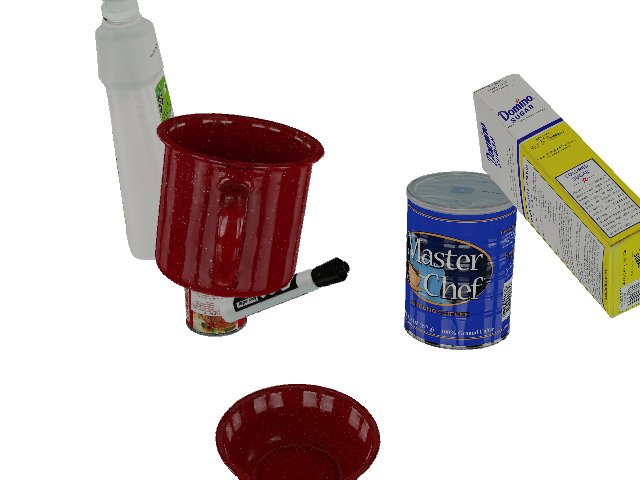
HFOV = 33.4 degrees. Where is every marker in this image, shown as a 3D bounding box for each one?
[{"bbox_3d":[-0.029,0.039,0.839,0.121,0.020,0.020,-22,-11,31],"label":"marker"}]

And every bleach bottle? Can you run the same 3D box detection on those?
[{"bbox_3d":[-0.160,-0.108,0.966,0.068,0.251,0.102,-6,36,-1],"label":"bleach bottle"}]

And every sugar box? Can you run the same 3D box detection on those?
[{"bbox_3d":[0.177,-0.036,0.777,0.048,0.176,0.093,-26,-38,-5],"label":"sugar box"}]

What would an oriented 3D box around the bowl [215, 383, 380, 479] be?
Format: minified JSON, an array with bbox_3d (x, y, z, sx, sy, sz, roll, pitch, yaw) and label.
[{"bbox_3d":[-0.022,0.212,1.056,0.162,0.055,0.162,1,30,0],"label":"bowl"}]

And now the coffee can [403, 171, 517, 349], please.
[{"bbox_3d":[0.131,0.017,1.001,0.103,0.140,0.103,-1,22,0],"label":"coffee can"}]

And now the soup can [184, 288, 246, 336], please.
[{"bbox_3d":[-0.115,0.044,1.164,0.068,0.102,0.068,1,25,0],"label":"soup can"}]

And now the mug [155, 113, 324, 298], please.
[{"bbox_3d":[-0.049,-0.015,0.591,0.093,0.081,0.117,6,22,-8],"label":"mug"}]
